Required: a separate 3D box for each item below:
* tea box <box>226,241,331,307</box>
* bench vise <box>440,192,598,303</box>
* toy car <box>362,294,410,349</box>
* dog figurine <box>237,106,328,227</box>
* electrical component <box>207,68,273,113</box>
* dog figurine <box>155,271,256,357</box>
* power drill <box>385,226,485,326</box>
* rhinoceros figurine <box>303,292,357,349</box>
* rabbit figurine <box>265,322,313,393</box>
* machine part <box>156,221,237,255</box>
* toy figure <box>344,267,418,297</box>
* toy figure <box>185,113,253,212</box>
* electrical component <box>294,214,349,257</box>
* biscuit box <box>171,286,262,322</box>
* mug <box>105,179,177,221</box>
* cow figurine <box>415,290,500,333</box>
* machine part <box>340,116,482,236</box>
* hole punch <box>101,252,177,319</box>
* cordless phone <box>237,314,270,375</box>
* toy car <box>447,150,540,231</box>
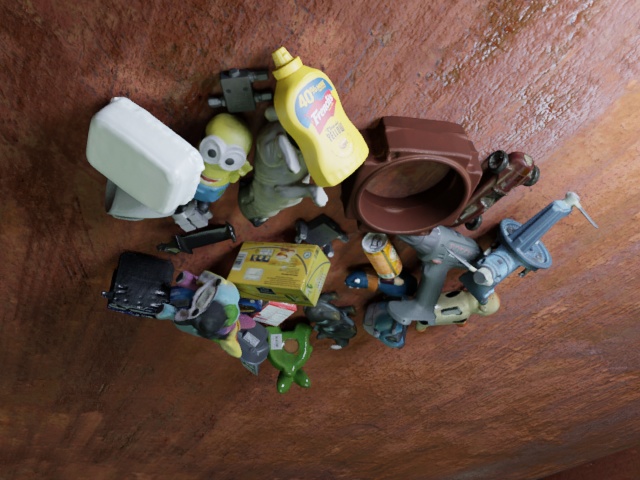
[{"bbox_3d":[-0.078,0.061,1.004,0.170,0.098,0.068,5,149,30],"label":"tea box"},{"bbox_3d":[0.363,0.005,0.971,0.223,0.129,0.240,-3,142,-44],"label":"bench vise"},{"bbox_3d":[0.152,0.186,1.243,0.103,0.109,0.161,11,157,15],"label":"toy car"},{"bbox_3d":[-0.083,-0.111,0.838,0.191,0.121,0.172,-12,111,37],"label":"dog figurine"},{"bbox_3d":[-0.115,-0.210,0.753,0.094,0.021,0.063,-6,142,3],"label":"electrical component"},{"bbox_3d":[-0.189,0.152,1.038,0.192,0.108,0.219,1,150,38],"label":"dog figurine"},{"bbox_3d":[0.201,0.063,1.052,0.232,0.086,0.207,8,108,-30],"label":"power drill"},{"bbox_3d":[0.029,0.194,1.251,0.112,0.073,0.190,-20,140,17],"label":"rhinoceros figurine"},{"bbox_3d":[-0.068,0.289,1.323,0.121,0.159,0.170,-11,158,-7],"label":"rabbit figurine"},{"bbox_3d":[-0.222,0.001,0.989,0.139,0.039,0.084,-15,167,6],"label":"machine part"},{"bbox_3d":[0.127,0.087,1.137,0.154,0.058,0.064,10,134,-10],"label":"toy figure"},{"bbox_3d":[-0.166,-0.118,0.823,0.082,0.089,0.180,2,152,-30],"label":"toy figure"},{"bbox_3d":[-0.002,-0.004,1.013,0.078,0.045,0.102,-23,139,25],"label":"electrical component"},{"bbox_3d":[-0.227,0.128,1.149,0.203,0.059,0.062,-8,142,6],"label":"biscuit box"},{"bbox_3d":[-0.290,-0.066,0.877,0.107,0.081,0.109,9,135,-30],"label":"mug"},{"bbox_3d":[0.306,0.145,1.211,0.195,0.085,0.127,-7,149,5],"label":"cow figurine"},{"bbox_3d":[0.144,-0.095,0.877,0.201,0.087,0.200,5,142,-10],"label":"machine part"},{"bbox_3d":[-0.357,0.098,1.061,0.142,0.116,0.092,18,145,-26],"label":"hole punch"},{"bbox_3d":[-0.188,0.247,1.261,0.147,0.089,0.184,34,151,13],"label":"cordless phone"},{"bbox_3d":[0.290,-0.078,0.944,0.089,0.053,0.202,16,137,-29],"label":"toy car"}]
